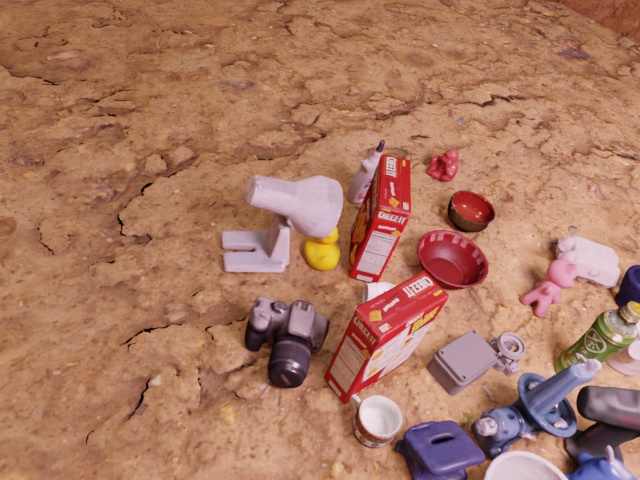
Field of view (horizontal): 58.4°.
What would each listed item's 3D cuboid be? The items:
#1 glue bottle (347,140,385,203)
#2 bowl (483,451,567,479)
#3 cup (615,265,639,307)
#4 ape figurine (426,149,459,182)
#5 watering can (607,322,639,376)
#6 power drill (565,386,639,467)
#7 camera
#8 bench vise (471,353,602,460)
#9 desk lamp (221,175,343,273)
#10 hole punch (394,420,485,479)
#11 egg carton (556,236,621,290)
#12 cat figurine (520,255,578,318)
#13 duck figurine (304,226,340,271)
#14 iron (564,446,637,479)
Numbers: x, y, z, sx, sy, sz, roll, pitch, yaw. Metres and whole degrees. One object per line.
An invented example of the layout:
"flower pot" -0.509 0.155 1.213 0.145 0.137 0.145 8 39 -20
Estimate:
"glue bottle" 0.117 -0.159 1.308 0.078 0.173 0.037 -18 55 -31
"bowl" 0.319 0.425 0.895 0.167 0.075 0.167 9 46 -9
"cup" 0.723 0.110 1.308 0.091 0.095 0.118 29 46 10
"ape figurine" 0.325 -0.196 1.468 0.076 0.092 0.077 -1 48 -18
"watering can" 0.656 0.187 1.144 0.101 0.194 0.173 24 45 5
"power drill" 0.525 0.322 0.964 0.229 0.208 0.075 17 45 -2
"camera" -0.061 0.175 0.988 0.143 0.101 0.137 15 45 -4
"bench vise" 0.363 0.281 0.942 0.208 0.220 0.121 -26 60 -35
"desk lamp" -0.076 -0.036 1.102 0.204 0.213 0.117 0 48 -18
"hole punch" 0.191 0.339 0.922 0.109 0.091 0.101 -6 50 -23
"egg carton" 0.629 0.054 1.348 0.150 0.069 0.107 19 45 0
"cat figurine" 0.509 0.091 1.240 0.067 0.118 0.128 41 49 21
"duck figurine" 0.011 0.004 1.182 0.077 0.086 0.104 7 46 -11
"iron" 0.492 0.446 0.884 0.119 0.141 0.257 -19 56 -31
